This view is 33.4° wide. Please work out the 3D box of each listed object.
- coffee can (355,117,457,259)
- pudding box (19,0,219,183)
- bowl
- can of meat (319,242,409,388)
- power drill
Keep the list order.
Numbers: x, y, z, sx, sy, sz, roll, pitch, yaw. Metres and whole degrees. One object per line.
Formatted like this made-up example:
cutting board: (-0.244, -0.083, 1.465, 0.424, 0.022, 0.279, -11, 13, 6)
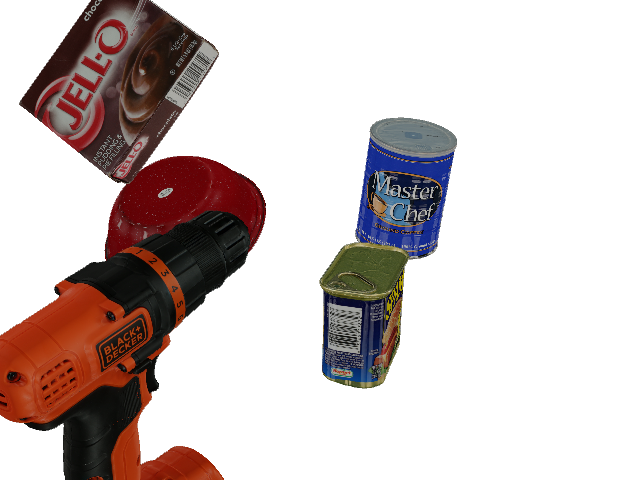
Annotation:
coffee can: (0.101, -0.063, 1.275, 0.102, 0.140, 0.103, 6, 28, -3)
pudding box: (-0.136, -0.109, 0.723, 0.090, 0.113, 0.039, 37, 2, 17)
bowl: (-0.135, -0.028, 0.994, 0.162, 0.162, 0.055, 0, -41, 20)
can of meat: (0.035, 0.059, 0.862, 0.057, 0.084, 0.102, 7, 23, 14)
power drill: (-0.101, 0.091, 0.619, 0.057, 0.188, 0.184, 19, 39, 36)
